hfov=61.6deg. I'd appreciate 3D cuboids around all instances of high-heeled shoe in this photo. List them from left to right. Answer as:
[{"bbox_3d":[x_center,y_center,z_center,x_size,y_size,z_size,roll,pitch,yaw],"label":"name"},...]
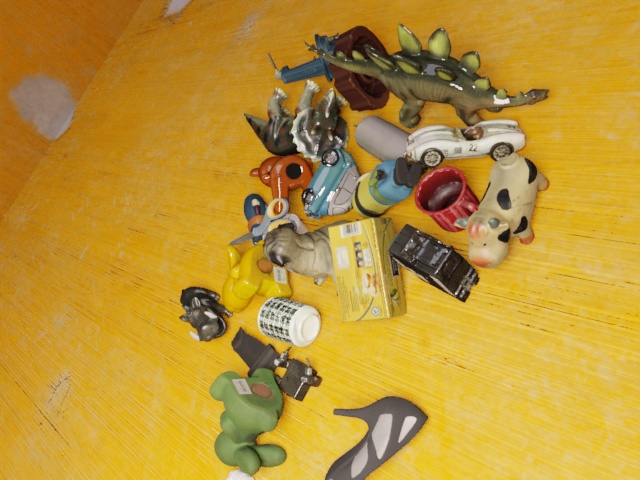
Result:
[{"bbox_3d":[0.077,0.355,0.794,0.145,0.086,0.248,6,83,10],"label":"high-heeled shoe"}]

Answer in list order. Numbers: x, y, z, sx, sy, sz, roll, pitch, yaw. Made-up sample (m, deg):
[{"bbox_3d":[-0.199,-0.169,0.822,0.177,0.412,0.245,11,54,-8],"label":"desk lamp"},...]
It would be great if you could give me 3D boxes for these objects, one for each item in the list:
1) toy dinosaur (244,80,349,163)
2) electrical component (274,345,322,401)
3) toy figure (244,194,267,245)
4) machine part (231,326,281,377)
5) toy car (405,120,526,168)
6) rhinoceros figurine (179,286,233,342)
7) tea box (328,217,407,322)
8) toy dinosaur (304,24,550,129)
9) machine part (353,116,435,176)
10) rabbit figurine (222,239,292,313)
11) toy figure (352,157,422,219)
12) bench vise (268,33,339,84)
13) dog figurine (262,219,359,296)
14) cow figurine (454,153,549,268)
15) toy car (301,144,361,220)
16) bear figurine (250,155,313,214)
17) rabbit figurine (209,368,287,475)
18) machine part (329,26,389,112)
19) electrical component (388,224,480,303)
[{"bbox_3d":[-0.069,-0.265,1.294,0.405,0.131,0.192,-6,58,46],"label":"toy dinosaur"},{"bbox_3d":[-0.045,0.242,0.972,0.102,0.045,0.078,27,81,47],"label":"electrical component"},{"bbox_3d":[-0.144,-0.046,1.241,0.058,0.064,0.155,-26,46,7],"label":"toy figure"},{"bbox_3d":[-0.130,0.227,1.062,0.139,0.039,0.084,32,89,46],"label":"machine part"},{"bbox_3d":[0.250,-0.171,0.935,0.202,0.056,0.073,-4,37,6],"label":"toy car"},{"bbox_3d":[-0.252,0.157,1.163,0.073,0.112,0.190,-49,34,0],"label":"rhinoceros figurine"},{"bbox_3d":[0.081,0.051,0.923,0.098,0.068,0.169,-10,86,36],"label":"tea box"},{"bbox_3d":[0.181,-0.304,1.001,0.472,0.198,0.105,16,71,32],"label":"toy dinosaur"},{"bbox_3d":[0.145,-0.188,1.075,0.079,0.079,0.243,-50,41,3],"label":"machine part"},{"bbox_3d":[-0.158,0.082,1.128,0.173,0.122,0.162,-46,51,41],"label":"rabbit figurine"},{"bbox_3d":[0.116,-0.095,0.991,0.089,0.082,0.180,-55,12,-19],"label":"toy figure"},{"bbox_3d":[0.001,-0.427,1.314,0.241,0.128,0.224,-14,44,11],"label":"bench vise"},{"bbox_3d":[-0.001,-0.001,0.991,0.121,0.190,0.172,10,68,44],"label":"dog figurine"},{"bbox_3d":[0.279,-0.045,0.824,0.086,0.127,0.195,5,64,46],"label":"cow figurine"},{"bbox_3d":[0.035,-0.107,1.096,0.103,0.109,0.161,26,80,13],"label":"toy car"},{"bbox_3d":[-0.085,-0.130,1.226,0.120,0.131,0.196,-17,6,-20],"label":"bear figurine"},{"bbox_3d":[-0.124,0.334,0.947,0.159,0.121,0.170,41,117,37],"label":"rabbit figurine"},{"bbox_3d":[0.092,-0.372,1.180,0.056,0.179,0.179,-5,60,42],"label":"machine part"},{"bbox_3d":[0.177,0.033,0.869,0.134,0.114,0.058,31,83,46],"label":"electrical component"}]
